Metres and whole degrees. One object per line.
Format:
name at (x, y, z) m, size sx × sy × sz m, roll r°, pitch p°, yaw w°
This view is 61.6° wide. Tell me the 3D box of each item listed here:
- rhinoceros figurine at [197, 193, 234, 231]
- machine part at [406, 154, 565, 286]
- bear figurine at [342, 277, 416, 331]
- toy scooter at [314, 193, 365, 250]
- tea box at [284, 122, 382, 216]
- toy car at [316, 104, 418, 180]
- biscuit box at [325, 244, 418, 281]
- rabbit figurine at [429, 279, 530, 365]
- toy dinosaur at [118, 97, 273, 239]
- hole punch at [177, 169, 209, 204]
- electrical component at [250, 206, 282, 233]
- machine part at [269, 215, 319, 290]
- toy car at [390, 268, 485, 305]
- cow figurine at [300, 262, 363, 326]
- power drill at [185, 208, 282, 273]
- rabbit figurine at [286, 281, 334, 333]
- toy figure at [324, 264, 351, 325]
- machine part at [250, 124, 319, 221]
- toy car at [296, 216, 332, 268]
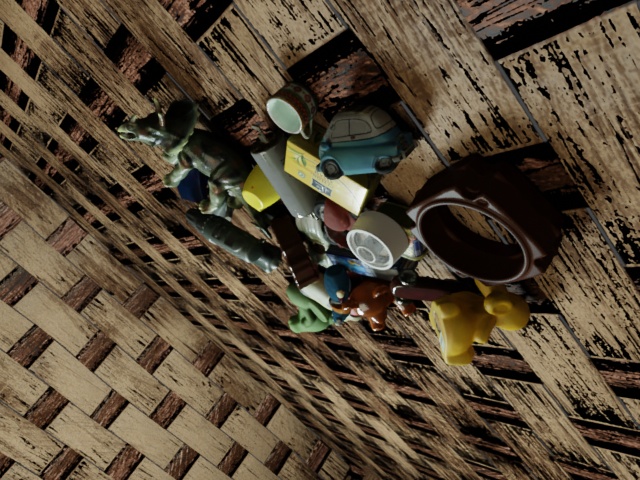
rhinoceros figurine at (-0.286, -0.072, 1.424) m, size 0.073 × 0.112 × 0.190 m, roll 17°, pitch 149°, yaw -24°
machine part at (0.252, -0.022, 0.841) m, size 0.201 × 0.087 × 0.201 m, roll 43°, pitch 154°, yaw -9°
bear figurine at (0.129, 0.140, 1.161) m, size 0.132 × 0.120 × 0.196 m, roll 60°, pitch -168°, yaw -1°
toy scooter at (0.063, -0.028, 1.086) m, size 0.135 × 0.075 × 0.183 m, roll 26°, pitch 156°, yaw 23°
tea box at (0.023, -0.130, 0.972) m, size 0.170 × 0.068 × 0.098 m, roll 31°, pitch 153°, yaw 10°
toy car at (0.064, -0.158, 0.839) m, size 0.162 × 0.109 × 0.102 m, roll 1°, pitch 120°, yaw 38°
biscuit box at (0.107, 0.038, 1.153) m, size 0.203 × 0.063 × 0.059 m, roll 11°, pitch 145°, yaw 44°
rabbit figurine at (0.292, 0.126, 0.964) m, size 0.173 × 0.122 × 0.162 m, roll -6°, pitch 130°, yaw 0°
toy dinosaur at (-0.230, -0.166, 1.183) m, size 0.404 × 0.131 × 0.192 m, roll 30°, pitch 134°, yaw -16°
hole punch at (-0.307, -0.155, 1.334) m, size 0.142 × 0.092 × 0.115 m, roll 18°, pitch 145°, yaw 42°
electrical component at (-0.135, -0.055, 1.326) m, size 0.078 × 0.045 × 0.102 m, roll 31°, pitch 154°, yaw 18°
machine part at (-0.062, 0.026, 1.274) m, size 0.179 × 0.056 × 0.179 m, roll 156°, pitch 89°, yaw -85°
toy car at (0.239, 0.096, 1.048) m, size 0.202 × 0.053 × 0.089 m, roll 5°, pitch 141°, yaw 7°
cow figurine at (0.030, 0.151, 1.417) m, size 0.195 × 0.085 × 0.127 m, roll 31°, pitch 148°, yaw 8°
power drill at (-0.200, 0.000, 1.326) m, size 0.232 × 0.086 × 0.207 m, roll 27°, pitch 171°, yaw 37°
rabbit figurine at (-0.031, 0.187, 1.511) m, size 0.159 × 0.121 × 0.170 m, roll 10°, pitch 147°, yaw 33°
toy figure at (0.044, 0.128, 1.214) m, size 0.058 × 0.064 × 0.154 m, roll 2°, pitch 125°, yaw 18°
machine part at (-0.064, -0.129, 1.071) m, size 0.079 × 0.079 × 0.243 m, roll 9°, pitch 140°, yaw 45°
toy car at (-0.003, -0.004, 1.229) m, size 0.074 × 0.056 × 0.201 m, roll 20°, pitch 150°, yaw 32°
